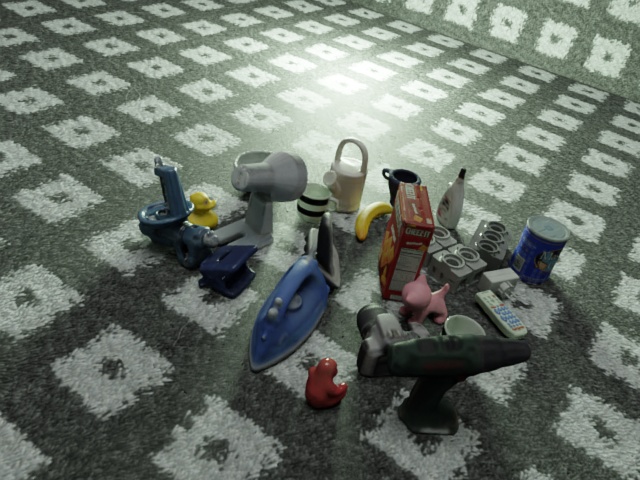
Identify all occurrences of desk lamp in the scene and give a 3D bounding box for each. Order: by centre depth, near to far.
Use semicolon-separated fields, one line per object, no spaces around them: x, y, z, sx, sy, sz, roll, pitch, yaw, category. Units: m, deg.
-0.137;-0.092;1.318;0.117;0.213;0.204;35;42;29;desk lamp

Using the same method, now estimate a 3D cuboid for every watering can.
0.073;-0.173;1.500;0.101;0.194;0.173;16;36;7;watering can

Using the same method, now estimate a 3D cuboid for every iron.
-0.062;0.124;1.109;0.118;0.141;0.259;20;37;12;iron

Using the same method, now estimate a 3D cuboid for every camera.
0.136;0.182;1.119;0.143;0.101;0.136;-1;38;-17;camera

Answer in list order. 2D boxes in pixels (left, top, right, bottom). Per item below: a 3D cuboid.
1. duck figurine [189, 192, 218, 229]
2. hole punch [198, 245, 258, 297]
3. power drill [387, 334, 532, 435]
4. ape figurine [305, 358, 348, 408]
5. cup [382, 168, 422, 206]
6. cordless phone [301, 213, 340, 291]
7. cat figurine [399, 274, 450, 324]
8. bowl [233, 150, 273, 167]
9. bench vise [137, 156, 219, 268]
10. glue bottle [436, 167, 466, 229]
-0.293;-0.074;1.359;0.105;0.086;0.077;0;38;-14;duck figurine
-0.196;0.052;1.212;0.101;0.091;0.109;22;38;15;hole punch
0.218;0.239;0.975;0.230;0.208;0.075;5;37;-8;power drill
0.010;0.245;1.008;0.076;0.092;0.077;-22;48;-37;ape figurine
0.213;-0.141;1.579;0.117;0.095;0.092;30;40;23;cup
0.011;0.004;1.252;0.094;0.185;0.147;5;37;-8;cordless phone
0.219;0.123;1.208;0.128;0.118;0.067;-8;40;-24;cat figurine
-0.152;-0.171;1.536;0.167;0.075;0.167;8;36;-5;bowl
-0.297;-0.065;1.232;0.207;0.220;0.121;16;36;7;bench vise
0.356;-0.118;1.520;0.037;0.173;0.078;-6;40;-22;glue bottle
